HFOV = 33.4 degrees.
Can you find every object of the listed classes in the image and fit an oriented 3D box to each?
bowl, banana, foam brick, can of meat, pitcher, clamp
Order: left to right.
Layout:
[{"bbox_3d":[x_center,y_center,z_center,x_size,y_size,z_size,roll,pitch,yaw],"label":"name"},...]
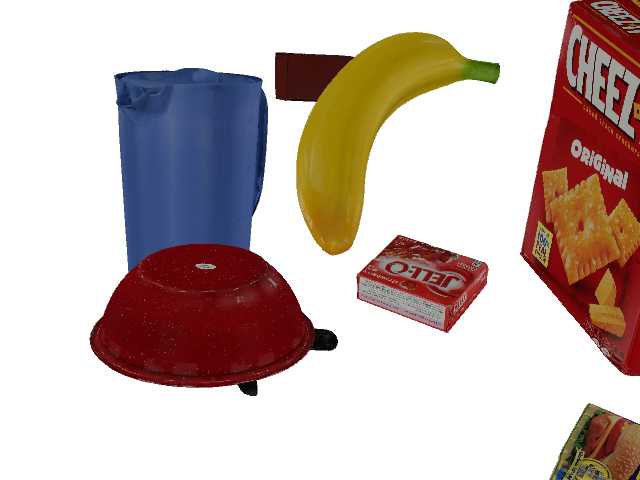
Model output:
[{"bbox_3d":[-0.116,-0.039,1.001,0.149,0.243,0.145,-1,14,-11],"label":"pitcher"},{"bbox_3d":[-0.083,0.043,0.761,0.162,0.055,0.162,2,21,-1],"label":"bowl"},{"bbox_3d":[-0.107,0.120,1.263,0.210,0.036,0.164,15,23,26],"label":"clamp"},{"bbox_3d":[-0.007,-0.178,1.165,0.078,0.051,0.053,0,11,-16],"label":"foam brick"},{"bbox_3d":[0.031,-0.067,0.576,0.070,0.037,0.197,24,47,20],"label":"banana"},{"bbox_3d":[0.219,0.176,0.785,0.084,0.057,0.101,22,39,23],"label":"can of meat"}]

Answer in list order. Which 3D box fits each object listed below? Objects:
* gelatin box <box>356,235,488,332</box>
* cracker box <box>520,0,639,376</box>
[{"bbox_3d":[0.086,0.034,0.902,0.089,0.030,0.073,19,38,27],"label":"gelatin box"},{"bbox_3d":[0.216,-0.039,0.740,0.072,0.214,0.164,-7,34,-16],"label":"cracker box"}]
